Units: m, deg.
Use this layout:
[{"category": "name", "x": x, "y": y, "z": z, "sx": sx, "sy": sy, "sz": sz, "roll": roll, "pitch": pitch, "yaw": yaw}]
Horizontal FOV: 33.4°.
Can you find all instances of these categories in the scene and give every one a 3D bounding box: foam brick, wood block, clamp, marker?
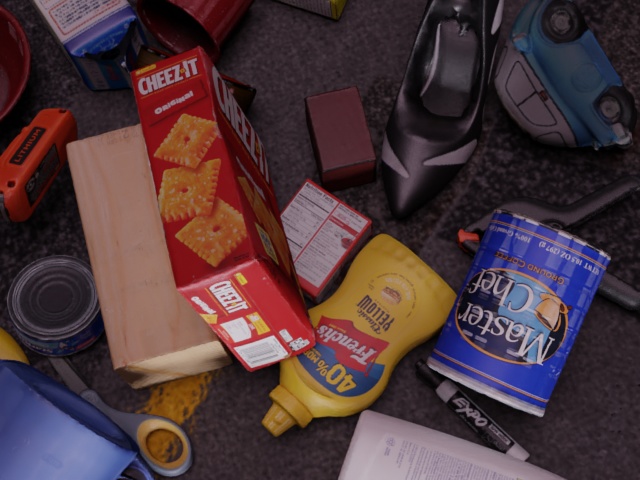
[{"category": "foam brick", "x": 0.018, "y": -0.092, "z": 0.973, "sx": 0.051, "sy": 0.053, "sz": 0.078, "roll": -13, "pitch": 70, "yaw": -2}, {"category": "wood block", "x": -0.148, "y": 0.013, "z": 0.924, "sx": 0.090, "sy": 0.091, "sz": 0.206, "roll": -16, "pitch": 71, "yaw": -2}, {"category": "clamp", "x": 0.209, "y": 0.010, "z": 0.935, "sx": 0.171, "sy": 0.039, "sz": 0.120, "roll": -9, "pitch": 68, "yaw": 7}, {"category": "marker", "x": 0.126, "y": 0.145, "z": 0.901, "sx": 0.020, "sy": 0.020, "sz": 0.121, "roll": -43, "pitch": 74, "yaw": -12}]

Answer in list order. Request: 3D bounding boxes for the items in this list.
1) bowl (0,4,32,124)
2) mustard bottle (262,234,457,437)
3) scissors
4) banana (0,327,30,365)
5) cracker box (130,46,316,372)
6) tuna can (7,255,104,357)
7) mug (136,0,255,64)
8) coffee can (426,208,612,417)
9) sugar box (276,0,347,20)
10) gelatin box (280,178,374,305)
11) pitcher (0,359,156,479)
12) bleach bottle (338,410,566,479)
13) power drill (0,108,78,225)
[{"category": "bowl", "x": -0.346, "y": -0.151, "z": 1.011, "sx": 0.162, "sy": 0.055, "sz": 0.162, "roll": -1, "pitch": 70, "yaw": 3}, {"category": "mustard bottle", "x": 0.023, "y": 0.091, "z": 0.904, "sx": 0.096, "sy": 0.058, "sz": 0.191, "roll": 42, "pitch": 78, "yaw": 10}, {"category": "scissors", "x": -0.177, "y": 0.138, "z": 0.920, "sx": 0.096, "sy": 0.016, "sz": 0.202, "roll": -23, "pitch": 71, "yaw": -5}, {"category": "banana", "x": -0.322, "y": 0.091, "z": 0.933, "sx": 0.198, "sy": 0.037, "sz": 0.069, "roll": 28, "pitch": 72, "yaw": 12}, {"category": "cracker box", "x": -0.075, "y": -0.024, "z": 0.865, "sx": 0.072, "sy": 0.164, "sz": 0.214, "roll": -20, "pitch": 58, "yaw": 6}, {"category": "tuna can", "x": -0.229, "y": 0.057, "z": 0.934, "sx": 0.086, "sy": 0.034, "sz": 0.086, "roll": 1, "pitch": 60, "yaw": -1}, {"category": "mug", "x": -0.121, "y": -0.228, "z": 1.017, "sx": 0.117, "sy": 0.093, "sz": 0.081, "roll": 12, "pitch": 61, "yaw": 44}, {"category": "coffee can", "x": 0.161, "y": 0.058, "z": 0.867, "sx": 0.103, "sy": 0.102, "sz": 0.140, "roll": 24, "pitch": 89, "yaw": 11}, {"category": "sugar box", "x": -0.047, "y": -0.289, "z": 1.050, "sx": 0.176, "sy": 0.048, "sz": 0.093, "roll": 20, "pitch": 73, "yaw": 9}, {"category": "gelatin box", "x": -0.006, "y": 0.001, "z": 0.953, "sx": 0.073, "sy": 0.030, "sz": 0.089, "roll": 34, "pitch": 76, "yaw": 15}, {"category": "pitcher", "x": -0.252, "y": 0.228, "z": 0.831, "sx": 0.149, "sy": 0.144, "sz": 0.243, "roll": 29, "pitch": 82, "yaw": 38}, {"category": "bleach bottle", "x": 0.137, "y": 0.222, "z": 0.851, "sx": 0.251, "sy": 0.068, "sz": 0.102, "roll": 19, "pitch": 84, "yaw": 5}, {"category": "power drill", "x": -0.311, "y": -0.106, "z": 0.930, "sx": 0.188, "sy": 0.057, "sz": 0.184, "roll": 20, "pitch": 64, "yaw": 9}]
